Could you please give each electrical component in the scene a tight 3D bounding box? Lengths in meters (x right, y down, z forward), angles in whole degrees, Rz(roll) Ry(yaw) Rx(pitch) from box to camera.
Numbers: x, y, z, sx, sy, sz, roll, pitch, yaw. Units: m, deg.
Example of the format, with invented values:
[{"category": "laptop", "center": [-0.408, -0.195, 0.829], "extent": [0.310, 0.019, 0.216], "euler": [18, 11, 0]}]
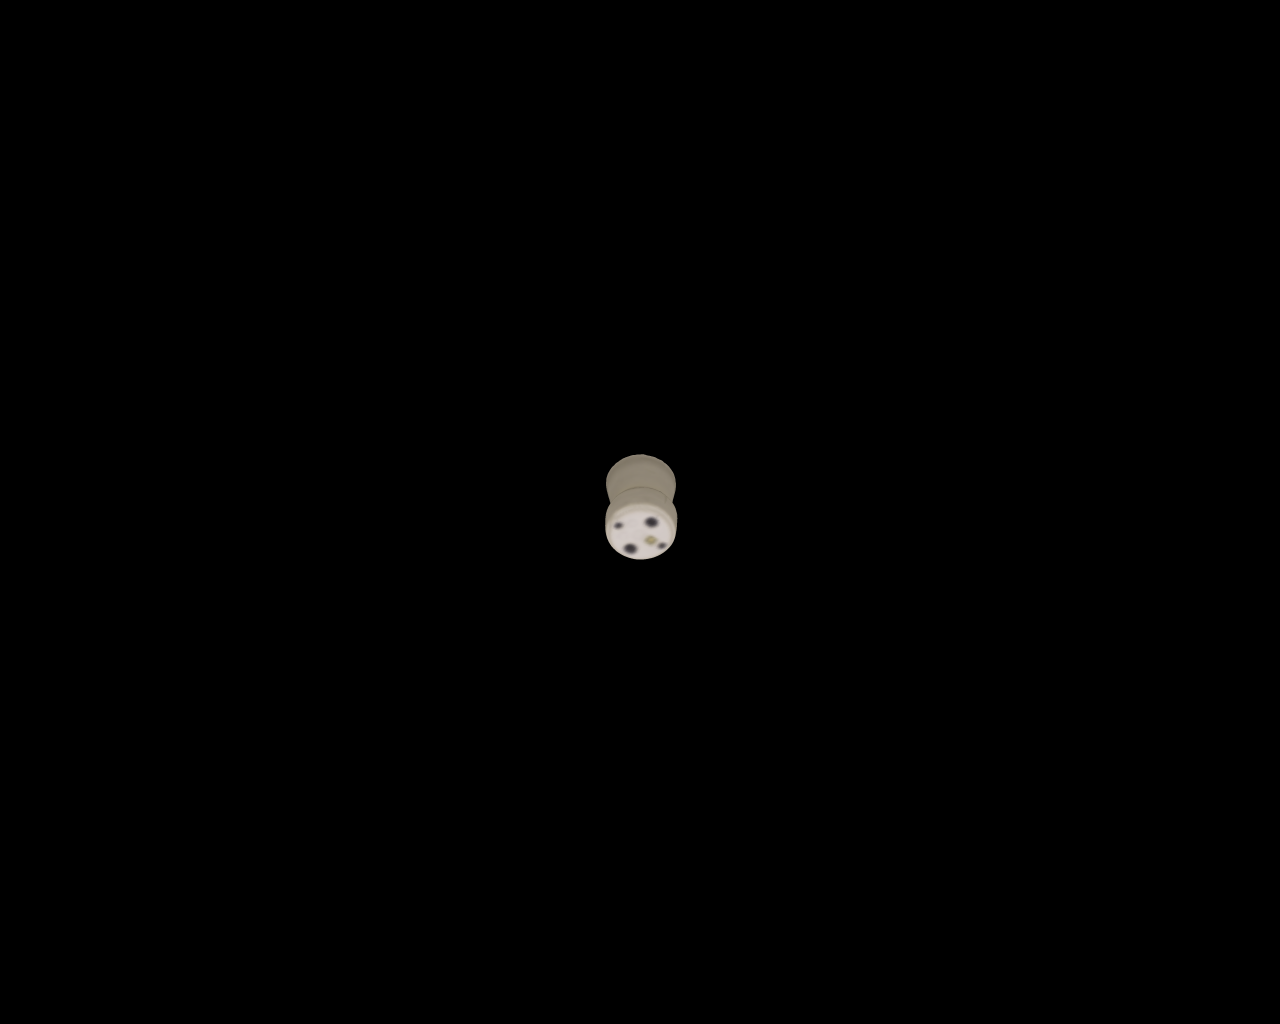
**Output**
[{"category": "electrical component", "center": [0.001, -0.003, 0.650], "extent": [0.045, 0.044, 0.055], "euler": [0, 36, 0]}]
